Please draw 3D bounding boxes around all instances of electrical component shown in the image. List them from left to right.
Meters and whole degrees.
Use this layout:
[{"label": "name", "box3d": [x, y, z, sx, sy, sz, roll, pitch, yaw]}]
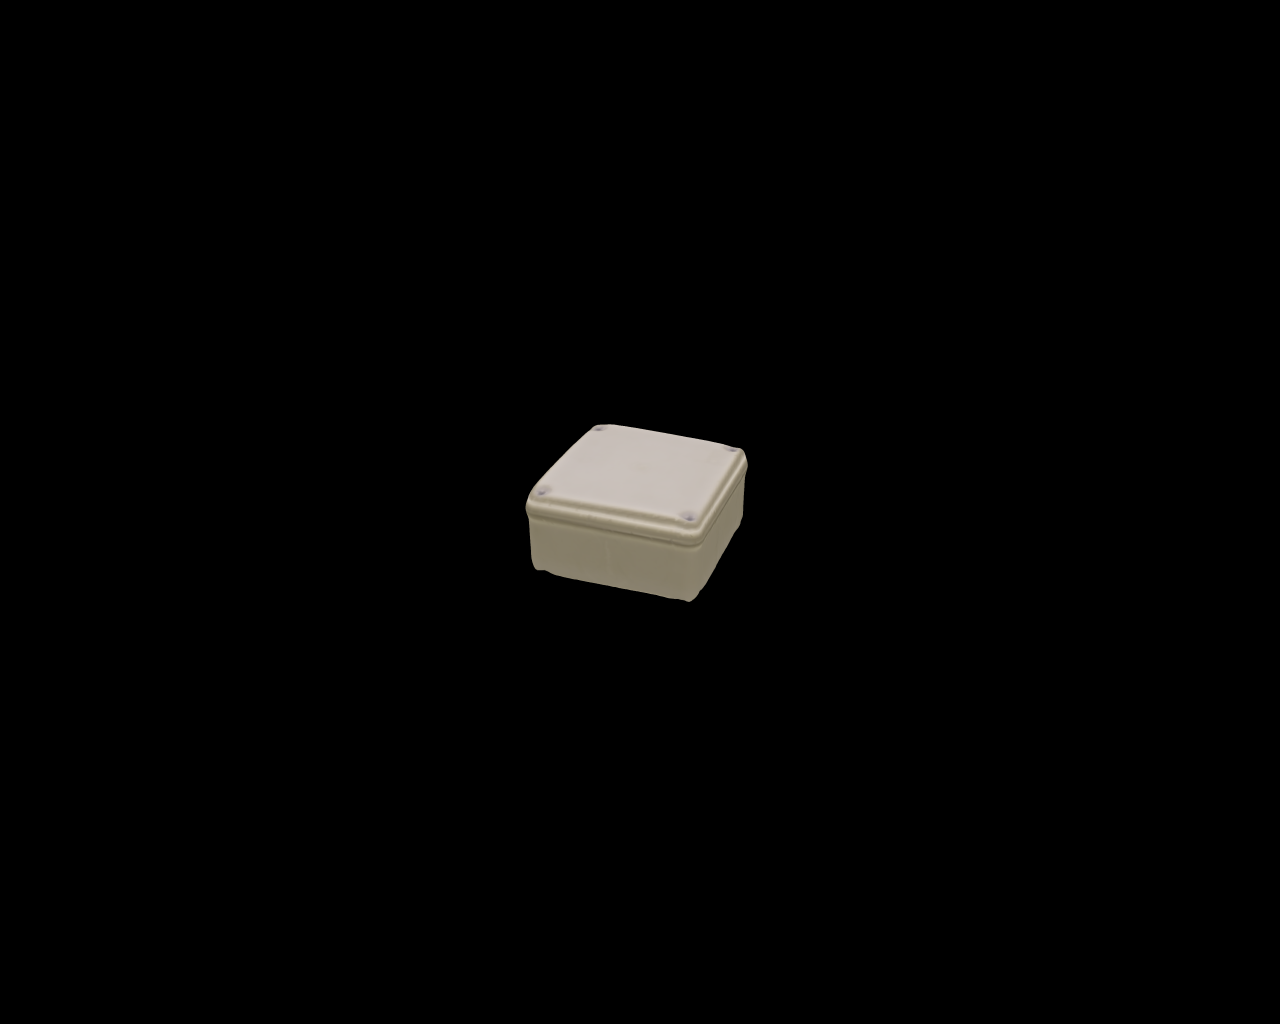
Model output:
[{"label": "electrical component", "box3d": [0.001, -0.003, 0.650, 0.109, 0.056, 0.109, 11, 32, 18]}]
